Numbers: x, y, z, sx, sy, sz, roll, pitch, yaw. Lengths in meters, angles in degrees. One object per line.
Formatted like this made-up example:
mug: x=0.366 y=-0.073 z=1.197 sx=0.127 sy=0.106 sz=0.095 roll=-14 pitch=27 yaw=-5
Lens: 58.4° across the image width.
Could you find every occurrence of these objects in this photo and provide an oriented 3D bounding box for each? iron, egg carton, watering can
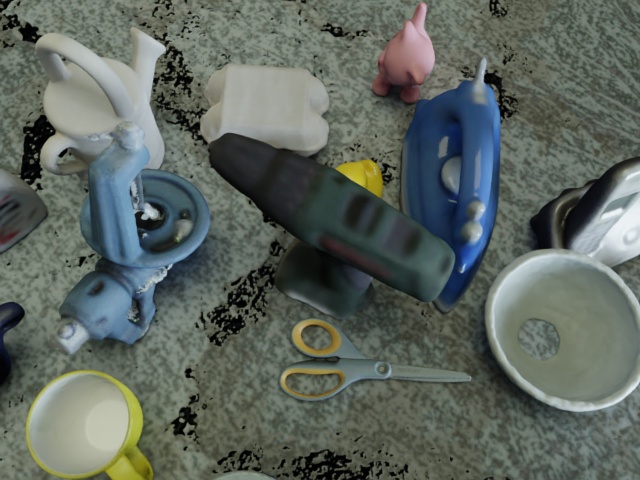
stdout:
iron: x=0.156 y=-0.061 z=0.622 sx=0.118 sy=0.141 sz=0.258 roll=6 pitch=68 yaw=-2
egg carton: x=-0.064 y=-0.152 z=0.680 sx=0.150 sy=0.069 sz=0.107 roll=2 pitch=68 yaw=-3
watering can: x=-0.228 y=-0.147 z=0.598 sx=0.101 sy=0.194 sz=0.173 roll=10 pitch=68 yaw=0

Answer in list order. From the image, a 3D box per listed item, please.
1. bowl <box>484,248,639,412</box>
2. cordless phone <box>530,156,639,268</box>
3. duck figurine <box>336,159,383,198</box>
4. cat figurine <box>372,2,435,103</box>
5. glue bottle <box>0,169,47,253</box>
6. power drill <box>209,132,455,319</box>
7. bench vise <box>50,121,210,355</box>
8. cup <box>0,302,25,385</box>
bowl: x=0.246 y=0.098 z=0.602 sx=0.167 sy=0.075 sz=0.167 roll=2 pitch=68 yaw=-4
cordless phone: x=0.318 y=-0.036 z=0.601 sx=0.148 sy=0.185 sz=0.094 roll=-22 pitch=71 yaw=-12
duck figurine: x=0.033 y=-0.057 z=0.641 sx=0.077 sy=0.086 sz=0.105 roll=38 pitch=70 yaw=11
cat figurine: x=0.109 y=-0.230 z=0.699 sx=0.067 sy=0.118 sz=0.128 roll=17 pitch=68 yaw=3
glue bottle: x=-0.333 y=-0.048 z=0.561 sx=0.037 sy=0.173 sz=0.078 roll=36 pitch=70 yaw=10
power drill: x=0.005 y=0.002 z=0.549 sx=0.229 sy=0.208 sz=0.076 roll=24 pitch=68 yaw=5
bench vise: x=-0.173 y=0.004 z=0.528 sx=0.121 sy=0.220 sz=0.207 roll=9 pitch=68 yaw=-1
cup: x=-0.325 y=0.105 z=0.543 sx=0.118 sy=0.095 sz=0.091 roll=-36 pitch=75 yaw=-17
